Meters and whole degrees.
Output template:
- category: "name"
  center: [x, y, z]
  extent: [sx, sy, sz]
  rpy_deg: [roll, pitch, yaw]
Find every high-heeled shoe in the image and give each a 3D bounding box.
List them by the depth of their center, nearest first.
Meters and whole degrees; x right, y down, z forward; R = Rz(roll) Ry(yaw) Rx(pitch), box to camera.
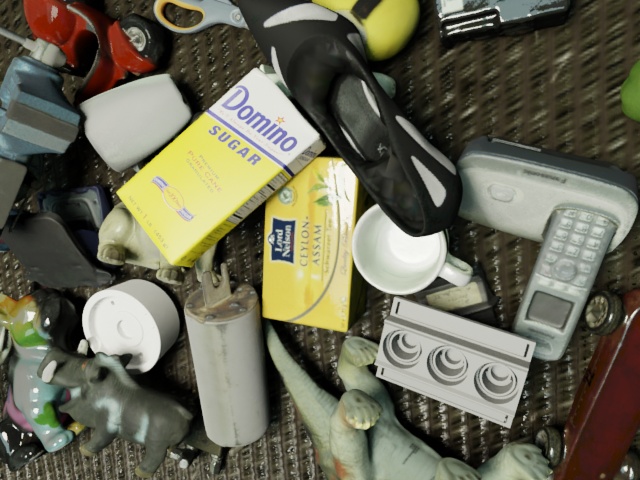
- category: "high-heeled shoe"
  center: [0.012, -0.102, 0.434]
  extent: [0.249, 0.145, 0.086]
  rpy_deg: [34, 130, -5]

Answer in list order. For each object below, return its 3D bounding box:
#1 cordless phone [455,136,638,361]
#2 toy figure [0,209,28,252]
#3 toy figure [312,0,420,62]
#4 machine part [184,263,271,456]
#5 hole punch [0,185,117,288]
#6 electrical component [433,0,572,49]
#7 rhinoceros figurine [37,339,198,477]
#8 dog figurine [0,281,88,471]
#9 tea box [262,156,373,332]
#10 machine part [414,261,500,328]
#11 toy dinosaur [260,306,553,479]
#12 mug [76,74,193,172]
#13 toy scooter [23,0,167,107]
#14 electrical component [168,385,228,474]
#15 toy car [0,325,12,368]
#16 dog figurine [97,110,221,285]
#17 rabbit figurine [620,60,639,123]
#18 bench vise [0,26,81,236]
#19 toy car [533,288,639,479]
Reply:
- category: "cordless phone"
  center: [0.178, 0.009, 0.478]
  extent: [0.147, 0.089, 0.184]
  rpy_deg: [17, 112, 18]
- category: "toy figure"
  center: [-0.425, -0.010, 0.664]
  extent: [0.064, 0.154, 0.057]
  rpy_deg: [-5, 94, 20]
- category: "toy figure"
  center: [0.022, -0.248, 0.495]
  extent: [0.089, 0.082, 0.180]
  rpy_deg: [-29, 85, 23]
- category: "machine part"
  center: [-0.095, 0.134, 0.577]
  extent: [0.079, 0.079, 0.242]
  rpy_deg: [7, 118, 20]
- category: "hole punch"
  center: [-0.315, -0.005, 0.671]
  extent: [0.142, 0.092, 0.115]
  rpy_deg: [-4, 125, 19]
- category: "electrical component"
  center: [0.162, -0.234, 0.455]
  extent: [0.134, 0.058, 0.114]
  rpy_deg: [-4, 99, 21]
- category: "rhinoceros figurine"
  center: [-0.233, 0.182, 0.605]
  extent: [0.190, 0.073, 0.112]
  rpy_deg: [22, 114, 12]
- category: "dog figurine"
  center: [-0.372, 0.166, 0.701]
  extent: [0.191, 0.108, 0.219]
  rpy_deg: [-29, 83, 26]
- category: "tea box"
  center: [-0.001, -0.002, 0.549]
  extent: [0.098, 0.068, 0.169]
  rpy_deg: [5, 101, 20]
- category: "machine part"
  center: [0.146, 0.097, 0.525]
  extent: [0.084, 0.039, 0.139]
  rpy_deg: [-23, 88, 15]
- category: "toy dinosaur"
  center: [0.071, 0.232, 0.528]
  extent: [0.405, 0.131, 0.192]
  rpy_deg: [34, 122, 36]
- category: "mug"
  center: [-0.191, -0.126, 0.596]
  extent: [0.107, 0.081, 0.109]
  rpy_deg: [-30, 122, 1]
- category: "toy scooter"
  center: [-0.271, -0.216, 0.618]
  extent: [0.184, 0.075, 0.135]
  rpy_deg: [31, 109, 9]
- category: "electrical component"
  center: [-0.149, 0.232, 0.655]
  extent: [0.078, 0.045, 0.102]
  rpy_deg: [21, 105, 19]
- category: "toy car"
  center: [-0.454, 0.177, 0.695]
  extent: [0.056, 0.073, 0.202]
  rpy_deg: [-6, 64, 22]
- category: "dog figurine"
  center: [-0.160, -0.058, 0.597]
  extent: [0.173, 0.121, 0.190]
  rpy_deg: [14, 89, 15]
- category: "rabbit figurine"
  center: [0.304, -0.163, 0.400]
  extent: [0.159, 0.121, 0.170]
  rpy_deg: [21, 123, 10]
- category: "bench vise"
  center: [-0.361, -0.125, 0.591]
  extent: [0.241, 0.129, 0.223]
  rpy_deg: [28, 107, 40]
- category: "toy car"
  center: [0.259, 0.136, 0.478]
  extent: [0.089, 0.053, 0.202]
  rpy_deg: [14, 105, -2]
